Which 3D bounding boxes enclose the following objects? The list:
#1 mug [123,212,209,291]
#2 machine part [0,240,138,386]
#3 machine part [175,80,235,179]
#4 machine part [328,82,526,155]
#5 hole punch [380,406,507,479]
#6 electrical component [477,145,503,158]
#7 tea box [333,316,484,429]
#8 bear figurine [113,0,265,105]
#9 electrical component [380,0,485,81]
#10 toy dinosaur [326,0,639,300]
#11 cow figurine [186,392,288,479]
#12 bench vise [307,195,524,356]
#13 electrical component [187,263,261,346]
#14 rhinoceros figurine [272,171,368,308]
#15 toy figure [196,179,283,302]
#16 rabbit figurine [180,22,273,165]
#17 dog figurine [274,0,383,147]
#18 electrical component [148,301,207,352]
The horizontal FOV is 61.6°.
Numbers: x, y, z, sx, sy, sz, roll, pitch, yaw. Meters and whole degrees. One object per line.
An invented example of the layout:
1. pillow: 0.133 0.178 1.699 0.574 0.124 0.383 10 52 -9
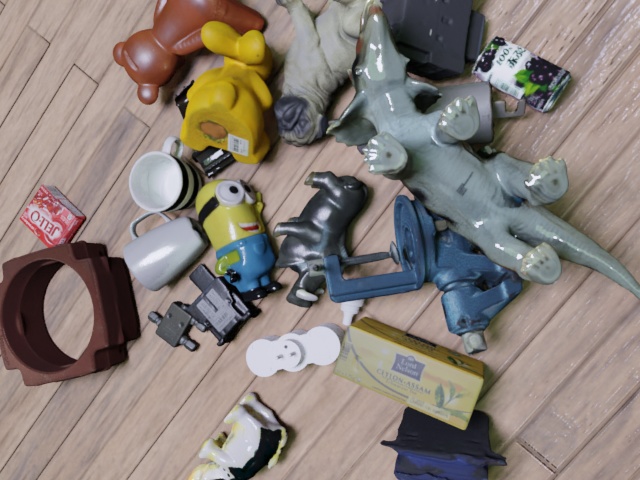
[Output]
1. mug: -0.226 0.004 0.794 0.107 0.080 0.109 -31 74 4
2. machine part: -0.394 0.113 0.835 0.201 0.087 0.201 -15 86 16
3. machine part: -0.171 -0.165 0.796 0.084 0.039 0.139 -30 82 19
4. machine part: 0.132 -0.153 0.683 0.243 0.079 0.079 -3 88 16
5. hole punch: 0.150 0.269 0.655 0.142 0.116 0.092 4 98 17
6. electrical component: 0.214 -0.071 0.663 0.045 0.078 0.102 -43 70 40
7. tea box: 0.113 0.160 0.673 0.170 0.098 0.068 18 95 15
8. bear figurine: -0.198 -0.293 0.781 0.196 0.132 0.120 -43 76 30
9. electrical component: 0.139 -0.264 0.662 0.134 0.058 0.114 6 95 -25
10. toy dinosaur: 0.156 -0.064 0.575 0.404 0.192 0.131 42 101 -7
11. cow figurine: -0.118 0.310 0.759 0.098 0.068 0.167 36 100 9
12. bench vise: 0.107 0.039 0.653 0.241 0.129 0.223 -9 78 -3
13. electrical component: -0.151 0.085 0.781 0.075 0.047 0.119 -42 80 11
14. rhinoceros figurine: -0.001 -0.002 0.728 0.112 0.073 0.190 26 95 5
15. toy figure: -0.118 -0.001 0.755 0.089 0.082 0.180 -20 86 14
16. rabbit figurine: -0.116 -0.214 0.719 0.122 0.162 0.173 15 59 8
17. dog figurine: 0.022 -0.224 0.717 0.173 0.121 0.190 1 104 20
18. electrical component: -0.216 0.125 0.812 0.094 0.021 0.063 32 98 16
